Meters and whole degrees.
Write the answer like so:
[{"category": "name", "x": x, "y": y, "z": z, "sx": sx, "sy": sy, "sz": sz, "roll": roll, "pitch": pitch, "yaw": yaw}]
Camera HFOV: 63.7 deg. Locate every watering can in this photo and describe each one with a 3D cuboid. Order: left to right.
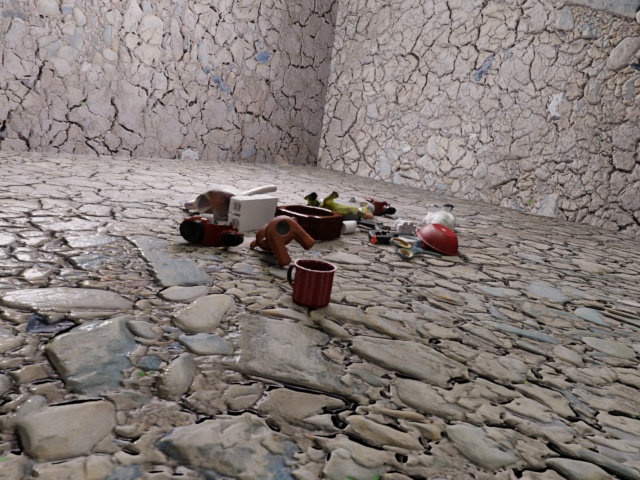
[{"category": "watering can", "x": -0.323, "y": -0.153, "z": 1.869, "sx": 0.348, "sy": 0.103, "sz": 0.226, "roll": -12, "pitch": 13, "yaw": -6}]

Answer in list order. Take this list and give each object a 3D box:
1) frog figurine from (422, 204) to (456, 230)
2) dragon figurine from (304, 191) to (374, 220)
[{"category": "frog figurine", "x": 0.495, "y": -0.066, "z": 2.130, "sx": 0.137, "sy": 0.120, "sz": 0.163, "roll": 15, "pitch": 47, "yaw": -6}, {"category": "dragon figurine", "x": 0.006, "y": -0.100, "z": 1.983, "sx": 0.410, "sy": 0.123, "sz": 0.241, "roll": 1, "pitch": -11, "yaw": 27}]
